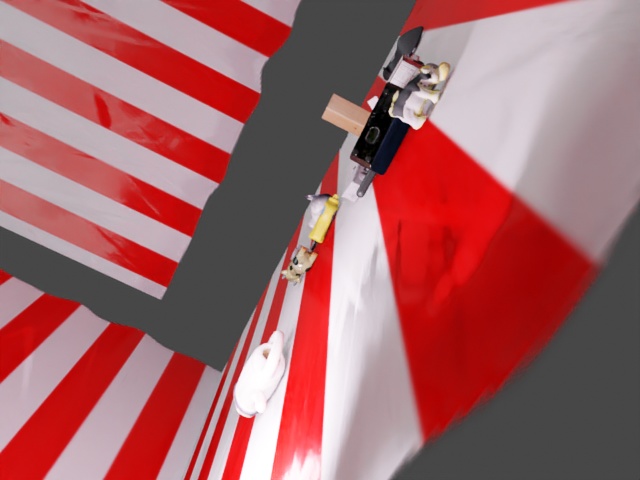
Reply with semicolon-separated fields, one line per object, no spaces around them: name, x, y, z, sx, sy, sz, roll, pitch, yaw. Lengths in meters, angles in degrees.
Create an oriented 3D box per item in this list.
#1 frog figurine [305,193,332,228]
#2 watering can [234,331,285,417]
frog figurine;0.006;-0.104;2.064;0.122;0.160;0.137;-9;-1;4
watering can;-0.167;0.393;1.404;0.104;0.221;0.354;26;24;-6
